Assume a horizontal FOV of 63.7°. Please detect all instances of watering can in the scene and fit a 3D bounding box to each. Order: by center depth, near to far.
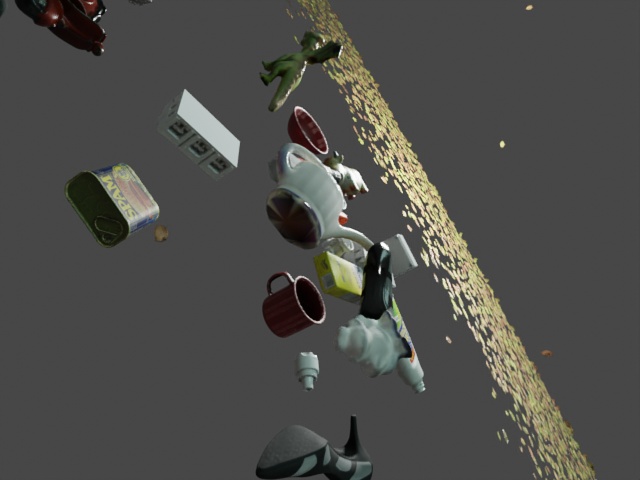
[{"bbox_3d":[0.004,-0.059,1.171,0.344,0.103,0.229,53,40,-15],"label":"watering can"}]

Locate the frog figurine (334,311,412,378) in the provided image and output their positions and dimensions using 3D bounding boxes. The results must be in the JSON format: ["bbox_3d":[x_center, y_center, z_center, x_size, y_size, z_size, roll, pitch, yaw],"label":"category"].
[{"bbox_3d":[0.097,0.230,1.112,0.160,0.121,0.139,-8,74,-27],"label":"frog figurine"}]

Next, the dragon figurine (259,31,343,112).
[{"bbox_3d":[-0.045,-0.520,1.527,0.120,0.241,0.420,50,22,-35],"label":"dragon figurine"}]
